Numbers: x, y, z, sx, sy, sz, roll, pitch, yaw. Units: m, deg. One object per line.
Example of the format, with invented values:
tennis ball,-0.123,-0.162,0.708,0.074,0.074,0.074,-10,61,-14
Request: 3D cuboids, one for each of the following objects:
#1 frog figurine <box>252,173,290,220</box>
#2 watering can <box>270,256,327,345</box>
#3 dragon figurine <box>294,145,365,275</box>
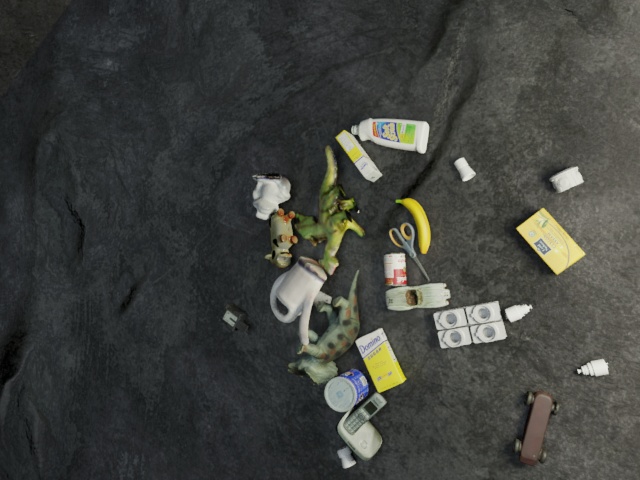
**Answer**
frog figurine,-0.170,-0.152,1.806,0.137,0.157,0.124,1,15,10
watering can,-0.058,0.179,1.661,0.103,0.224,0.352,35,2,-32
dragon figurine,0.005,-0.087,1.727,0.240,0.415,0.122,-24,-16,27
